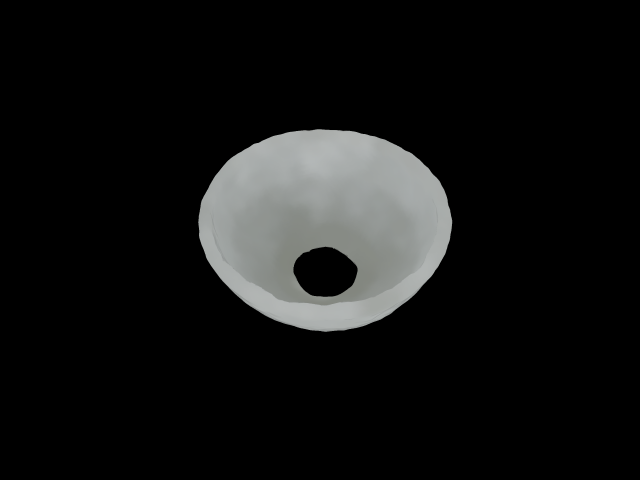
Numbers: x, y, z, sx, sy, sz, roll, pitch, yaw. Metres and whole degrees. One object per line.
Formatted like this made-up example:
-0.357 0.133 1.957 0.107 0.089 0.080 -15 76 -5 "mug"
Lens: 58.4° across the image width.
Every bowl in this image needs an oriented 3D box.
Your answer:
0.004 0.001 0.400 0.167 0.075 0.167 0 50 0 "bowl"
